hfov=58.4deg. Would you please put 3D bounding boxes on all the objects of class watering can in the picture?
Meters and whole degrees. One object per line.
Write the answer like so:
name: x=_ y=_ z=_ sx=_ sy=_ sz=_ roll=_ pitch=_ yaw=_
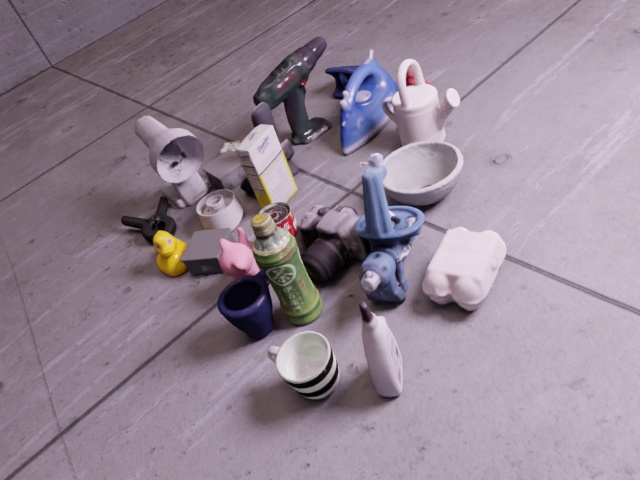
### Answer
watering can: x=0.211 y=-0.294 z=1.223 sx=0.172 sy=0.194 sz=0.101 roll=-6 pitch=42 yaw=19

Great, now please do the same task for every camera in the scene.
camera: x=0.010 y=0.004 z=1.053 sx=0.142 sy=0.101 sz=0.137 roll=19 pitch=54 yaw=39

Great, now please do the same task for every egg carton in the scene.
egg carton: x=0.235 y=0.044 z=0.928 sx=0.107 sy=0.070 sz=0.150 roll=9 pitch=48 yaw=32

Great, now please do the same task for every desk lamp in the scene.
desk lamp: x=-0.344 y=-0.182 z=1.337 sx=0.118 sy=0.214 sz=0.202 roll=-39 pitch=42 yaw=-19

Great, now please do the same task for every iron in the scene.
iron: x=0.096 y=-0.334 z=1.363 sx=0.118 sy=0.142 sz=0.259 roll=6 pitch=47 yaw=30

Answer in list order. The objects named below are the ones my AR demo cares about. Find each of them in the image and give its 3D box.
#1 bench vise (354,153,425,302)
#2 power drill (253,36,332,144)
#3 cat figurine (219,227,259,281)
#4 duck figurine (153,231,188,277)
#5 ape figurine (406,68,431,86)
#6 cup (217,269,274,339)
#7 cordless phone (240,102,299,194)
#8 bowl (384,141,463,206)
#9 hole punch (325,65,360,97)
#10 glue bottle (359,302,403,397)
bench vise: x=0.111 y=-0.018 z=0.936 sx=0.121 sy=0.220 sz=0.207 roll=-12 pitch=40 yaw=12
power drill: x=-0.048 y=-0.352 z=1.397 sx=0.230 sy=0.209 sz=0.075 roll=-39 pitch=42 yaw=-20
cat figurine: x=-0.151 y=0.031 z=1.084 sx=0.067 sy=0.118 sz=0.128 roll=-11 pitch=41 yaw=13
duck figurine: x=-0.319 y=0.016 z=1.203 sx=0.077 sy=0.086 sz=0.104 roll=-27 pitch=40 yaw=-5
ape figurine: x=0.230 y=-0.376 z=1.388 sx=0.077 sy=0.092 sz=0.076 roll=-7 pitch=42 yaw=18
cup: x=-0.111 y=0.114 z=0.988 sx=0.091 sy=0.095 sz=0.118 roll=11 pitch=50 yaw=34
cordless phone: x=-0.136 y=-0.204 z=1.289 sx=0.093 sy=0.185 sz=0.148 roll=15 pitch=52 yaw=37
bowl: x=0.201 y=-0.119 z=1.124 sx=0.167 sy=0.075 sz=0.167 roll=-13 pitch=40 yaw=11
hole punch: x=0.081 y=-0.441 z=1.531 sx=0.108 sy=0.091 sz=0.101 roll=14 pitch=51 yaw=36
glue bottle: x=0.082 y=0.144 z=0.804 sx=0.037 sy=0.173 sz=0.078 roll=-8 pitch=41 yaw=17
